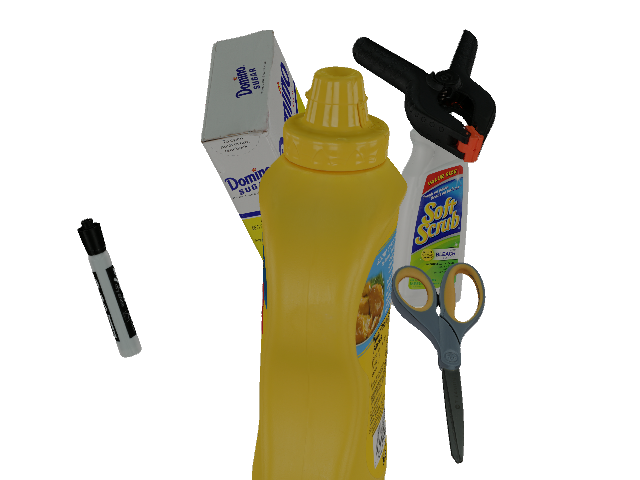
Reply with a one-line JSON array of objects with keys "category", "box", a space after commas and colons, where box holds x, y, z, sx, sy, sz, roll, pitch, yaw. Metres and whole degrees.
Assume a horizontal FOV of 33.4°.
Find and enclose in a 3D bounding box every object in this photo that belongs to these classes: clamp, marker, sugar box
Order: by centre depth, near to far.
[{"category": "sugar box", "box": [-0.021, -0.034, 0.674, 0.048, 0.093, 0.176, -10, -43, 11]}, {"category": "marker", "box": [-0.174, 0.039, 0.879, 0.020, 0.121, 0.020, -13, 18, 4]}, {"category": "clamp", "box": [0.096, -0.134, 0.945, 0.120, 0.039, 0.171, -5, 42, -4]}]

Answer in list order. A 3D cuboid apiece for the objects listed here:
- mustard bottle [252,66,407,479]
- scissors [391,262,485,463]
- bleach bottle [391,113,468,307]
[{"category": "mustard bottle", "box": [0.003, 0.024, 0.439, 0.058, 0.192, 0.096, 8, 25, 11]}, {"category": "scissors", "box": [0.095, 0.093, 0.927, 0.096, 0.201, 0.016, 17, -40, 4]}, {"category": "bleach bottle", "box": [0.132, -0.046, 1.320, 0.102, 0.251, 0.068, -4, 17, -17]}]
